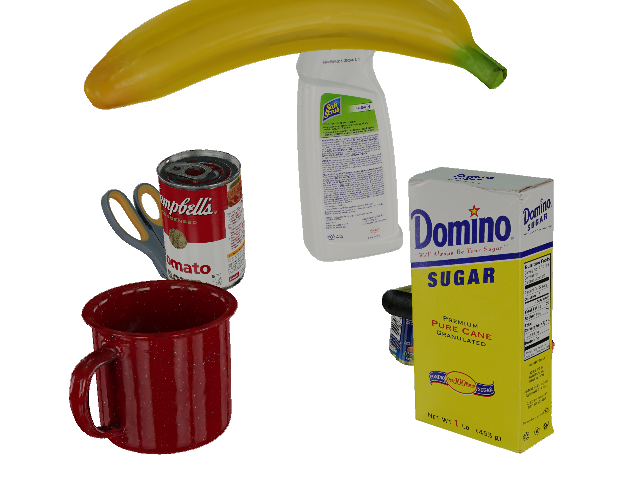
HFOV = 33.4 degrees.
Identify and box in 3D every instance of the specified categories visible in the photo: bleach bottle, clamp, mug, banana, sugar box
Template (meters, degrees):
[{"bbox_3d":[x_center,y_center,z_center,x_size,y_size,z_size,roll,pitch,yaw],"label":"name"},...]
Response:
[{"bbox_3d":[0.028,-0.106,1.020,0.102,0.251,0.068,-10,30,-15],"label":"bleach bottle"},{"bbox_3d":[0.158,0.072,1.036,0.172,0.039,0.120,26,38,31],"label":"clamp"},{"bbox_3d":[-0.103,0.081,0.645,0.093,0.081,0.117,11,22,32],"label":"mug"},{"bbox_3d":[-0.013,-0.098,0.507,0.197,0.037,0.069,-6,45,-8],"label":"banana"},{"bbox_3d":[0.106,0.044,0.710,0.094,0.176,0.048,10,21,44],"label":"sugar box"}]

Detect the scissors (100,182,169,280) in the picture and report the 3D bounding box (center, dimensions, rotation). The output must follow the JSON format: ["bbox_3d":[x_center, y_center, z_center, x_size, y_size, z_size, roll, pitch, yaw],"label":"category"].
[{"bbox_3d":[-0.170,0.016,1.210,0.016,0.201,0.096,-28,18,37],"label":"scissors"}]

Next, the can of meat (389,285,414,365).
[{"bbox_3d":[0.136,0.102,1.336,0.101,0.084,0.057,-11,30,-26],"label":"can of meat"}]

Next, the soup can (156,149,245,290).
[{"bbox_3d":[-0.098,-0.015,0.883,0.068,0.102,0.068,0,30,0],"label":"soup can"}]
